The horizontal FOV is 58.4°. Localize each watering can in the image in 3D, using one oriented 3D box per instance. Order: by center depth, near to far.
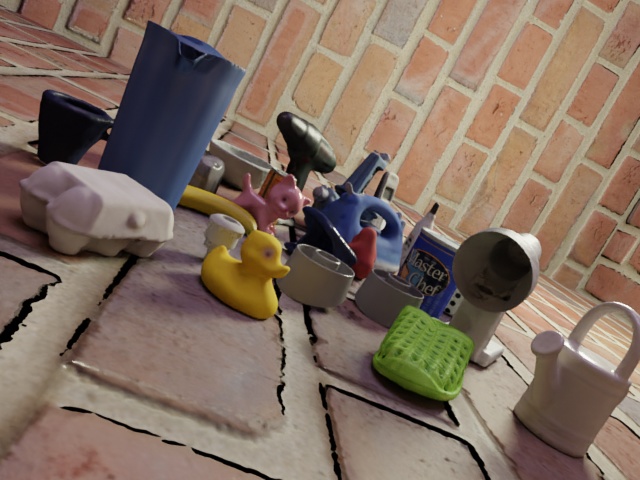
[{"bbox_3d":[0.337,0.167,0.729,0.174,0.194,0.100,16,16,-46],"label":"watering can"}]

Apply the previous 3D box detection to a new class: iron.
[{"bbox_3d":[0.105,-0.023,1.174,0.259,0.141,0.118,18,15,-41],"label":"iron"}]

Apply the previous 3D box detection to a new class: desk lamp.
[{"bbox_3d":[0.268,0.082,0.898,0.117,0.213,0.204,33,12,26],"label":"desk lamp"}]

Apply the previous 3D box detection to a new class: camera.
[{"bbox_3d":[-0.225,-0.138,1.026,0.143,0.101,0.137,30,11,14],"label":"camera"}]

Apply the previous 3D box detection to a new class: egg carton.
[{"bbox_3d":[-0.230,-0.029,0.605,0.107,0.069,0.151,33,12,25],"label":"egg carton"}]

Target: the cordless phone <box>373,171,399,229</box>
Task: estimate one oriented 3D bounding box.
[{"bbox_3d":[0.166,-0.070,1.417,0.148,0.185,0.093,15,17,-48],"label":"cordless phone"}]

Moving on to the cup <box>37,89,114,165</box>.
[{"bbox_3d":[-0.339,-0.143,0.798,0.118,0.095,0.091,20,13,-32],"label":"cup"}]

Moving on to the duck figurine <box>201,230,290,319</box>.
[{"bbox_3d":[-0.080,0.029,0.654,0.104,0.086,0.078,32,12,23],"label":"duck figurine"}]

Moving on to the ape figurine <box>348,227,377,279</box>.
[{"bbox_3d":[0.075,0.019,1.044,0.078,0.092,0.076,23,12,-21],"label":"ape figurine"}]

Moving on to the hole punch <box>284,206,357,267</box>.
[{"bbox_3d":[0.009,0.003,0.963,0.101,0.091,0.108,19,14,-36],"label":"hole punch"}]

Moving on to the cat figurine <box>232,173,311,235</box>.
[{"bbox_3d":[-0.086,-0.069,0.999,0.128,0.117,0.067,27,11,-4],"label":"cat figurine"}]

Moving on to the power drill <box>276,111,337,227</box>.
[{"bbox_3d":[-0.054,-0.136,1.139,0.075,0.208,0.230,32,12,24],"label":"power drill"}]

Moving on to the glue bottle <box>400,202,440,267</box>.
[{"bbox_3d":[0.234,-0.011,1.344,0.037,0.173,0.078,24,12,-16],"label":"glue bottle"}]

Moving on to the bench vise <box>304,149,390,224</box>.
[{"bbox_3d":[0.076,-0.100,1.255,0.121,0.219,0.208,31,12,18],"label":"bench vise"}]

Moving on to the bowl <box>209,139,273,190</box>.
[{"bbox_3d":[-0.183,-0.159,1.288,0.167,0.074,0.167,26,11,-5],"label":"bowl"}]
